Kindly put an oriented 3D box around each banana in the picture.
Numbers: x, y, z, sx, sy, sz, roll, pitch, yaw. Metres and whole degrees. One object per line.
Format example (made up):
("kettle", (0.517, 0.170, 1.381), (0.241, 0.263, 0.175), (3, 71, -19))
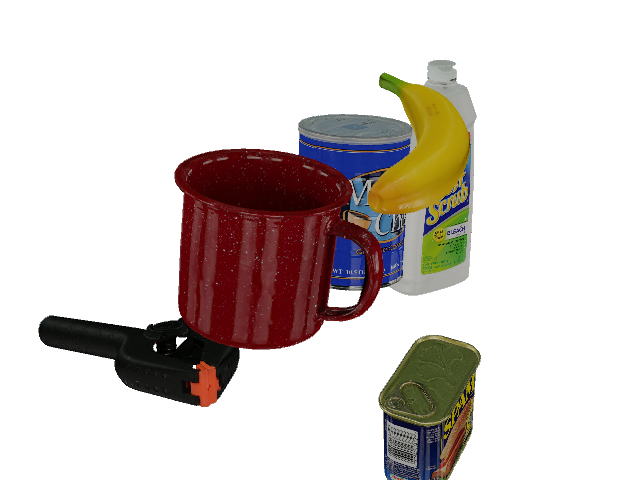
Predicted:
("banana", (0.071, -0.064, 0.747), (0.069, 0.037, 0.197), (5, 30, 2))

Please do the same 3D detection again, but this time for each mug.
("mug", (-0.022, 0.008, 0.565), (0.117, 0.081, 0.093), (15, 25, 17))

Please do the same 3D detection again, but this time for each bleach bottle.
("bleach bottle", (0.121, -0.071, 1.173), (0.102, 0.251, 0.068), (-14, 26, -30))

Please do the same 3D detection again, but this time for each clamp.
("clamp", (-0.114, 0.081, 0.845), (0.164, 0.036, 0.210), (-11, 16, -30))

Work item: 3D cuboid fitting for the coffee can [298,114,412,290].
("coffee can", (0.029, -0.037, 0.977), (0.103, 0.140, 0.103), (2, 18, -1))

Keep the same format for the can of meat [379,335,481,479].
("can of meat", (0.088, 0.141, 0.857), (0.057, 0.084, 0.102), (14, 37, 23))
